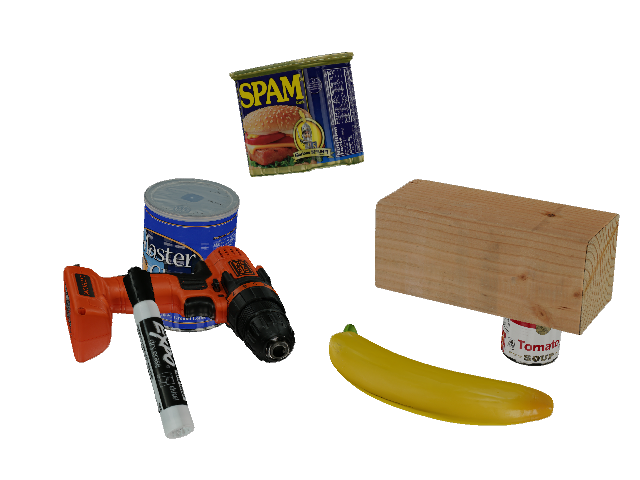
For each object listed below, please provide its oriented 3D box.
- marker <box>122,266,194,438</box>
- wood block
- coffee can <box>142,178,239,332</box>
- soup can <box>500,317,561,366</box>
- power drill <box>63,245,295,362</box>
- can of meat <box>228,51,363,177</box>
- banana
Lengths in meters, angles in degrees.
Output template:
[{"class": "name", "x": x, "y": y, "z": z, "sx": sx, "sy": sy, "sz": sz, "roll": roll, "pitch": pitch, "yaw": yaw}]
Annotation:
[{"class": "marker", "x": -0.107, "y": 0.070, "z": 0.696, "sx": 0.020, "sy": 0.121, "sz": 0.020, "roll": -16, "pitch": -27, "yaw": -9}, {"class": "wood block", "x": 0.162, "y": 0.010, "z": 1.002, "sx": 0.206, "sy": 0.090, "sz": 0.090, "roll": 12, "pitch": 25, "yaw": 30}, {"class": "coffee can", "x": -0.145, "y": 0.015, "z": 1.175, "sx": 0.103, "sy": 0.140, "sz": 0.103, "roll": 5, "pitch": 25, "yaw": -3}, {"class": "soup can", "x": 0.243, "y": 0.083, "z": 1.216, "sx": 0.068, "sy": 0.102, "sz": 0.068, "roll": 1, "pitch": 25, "yaw": 0}, {"class": "power drill", "x": -0.128, "y": 0.063, "z": 0.950, "sx": 0.187, "sy": 0.057, "sz": 0.185, "roll": -3, "pitch": 22, "yaw": -19}, {"class": "can of meat", "x": -0.017, "y": -0.096, "z": 0.827, "sx": 0.102, "sy": 0.084, "sz": 0.057, "roll": -2, "pitch": 10, "yaw": 43}, {"class": "banana", "x": 0.073, "y": 0.100, "z": 0.794, "sx": 0.198, "sy": 0.037, "sz": 0.069, "roll": 19, "pitch": 37, "yaw": 38}]
